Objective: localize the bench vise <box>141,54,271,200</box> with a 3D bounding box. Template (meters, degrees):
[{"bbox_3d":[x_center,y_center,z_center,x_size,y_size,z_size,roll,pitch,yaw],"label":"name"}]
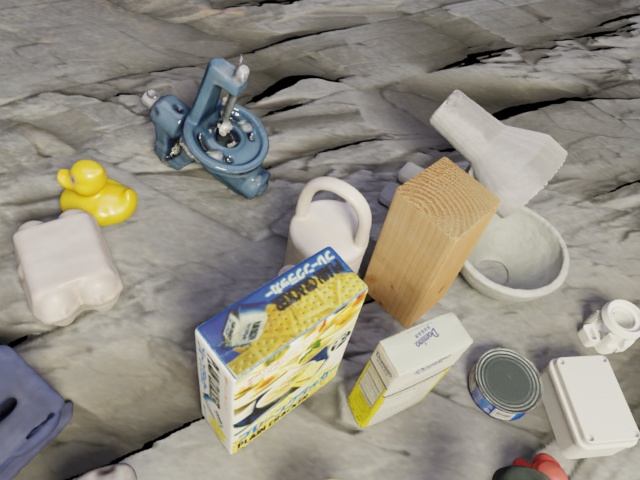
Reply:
[{"bbox_3d":[-0.163,-0.164,0.785,0.207,0.220,0.121,14,53,1],"label":"bench vise"}]

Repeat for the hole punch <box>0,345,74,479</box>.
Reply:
[{"bbox_3d":[-0.326,0.178,0.586,0.101,0.091,0.109,32,55,14],"label":"hole punch"}]

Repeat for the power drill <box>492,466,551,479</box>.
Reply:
[{"bbox_3d":[0.152,0.324,0.490,0.075,0.208,0.230,17,53,3],"label":"power drill"}]

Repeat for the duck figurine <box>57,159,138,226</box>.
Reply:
[{"bbox_3d":[-0.303,-0.071,0.775,0.104,0.086,0.077,7,53,-5],"label":"duck figurine"}]

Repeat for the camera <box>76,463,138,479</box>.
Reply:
[{"bbox_3d":[-0.226,0.290,0.515,0.137,0.101,0.143,-11,57,-17],"label":"camera"}]

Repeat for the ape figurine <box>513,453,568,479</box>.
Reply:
[{"bbox_3d":[0.239,0.266,0.621,0.078,0.092,0.076,-11,57,-17],"label":"ape figurine"}]

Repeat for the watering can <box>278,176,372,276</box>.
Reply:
[{"bbox_3d":[0.009,0.004,0.709,0.101,0.194,0.173,11,53,-2],"label":"watering can"}]

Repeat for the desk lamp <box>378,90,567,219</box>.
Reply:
[{"bbox_3d":[0.207,-0.095,0.804,0.203,0.213,0.118,32,55,14],"label":"desk lamp"}]

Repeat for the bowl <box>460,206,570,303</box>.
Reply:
[{"bbox_3d":[0.257,0.026,0.811,0.167,0.075,0.167,5,53,-6],"label":"bowl"}]

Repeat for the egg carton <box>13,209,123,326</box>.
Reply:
[{"bbox_3d":[-0.314,0.031,0.709,0.107,0.069,0.150,-21,60,-23],"label":"egg carton"}]
